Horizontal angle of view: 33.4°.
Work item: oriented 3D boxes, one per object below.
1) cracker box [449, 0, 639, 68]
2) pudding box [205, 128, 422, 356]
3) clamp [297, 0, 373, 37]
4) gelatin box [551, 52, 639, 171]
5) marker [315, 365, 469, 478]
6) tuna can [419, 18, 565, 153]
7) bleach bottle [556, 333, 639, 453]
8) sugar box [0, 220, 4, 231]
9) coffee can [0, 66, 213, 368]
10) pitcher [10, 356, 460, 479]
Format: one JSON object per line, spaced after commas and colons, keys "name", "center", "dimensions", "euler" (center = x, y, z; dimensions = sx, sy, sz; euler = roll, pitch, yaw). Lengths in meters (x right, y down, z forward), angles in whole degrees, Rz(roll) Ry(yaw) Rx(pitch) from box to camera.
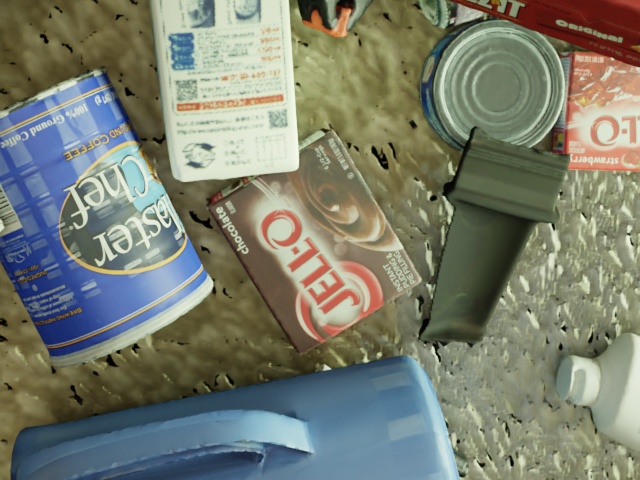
{"name": "cracker box", "center": [0.161, -0.215, 0.584], "dimensions": [0.164, 0.072, 0.213], "euler": [21, 78, 8]}
{"name": "pudding box", "center": [-0.004, 0.001, 0.657], "dimensions": [0.090, 0.039, 0.113], "euler": [-32, 101, -2]}
{"name": "clamp", "center": [0.023, -0.222, 0.598], "dimensions": [0.164, 0.036, 0.210], "euler": [7, 107, -49]}
{"name": "gelatin box", "center": [0.194, -0.080, 0.675], "dimensions": [0.089, 0.030, 0.073], "euler": [2, 98, -7]}
{"name": "marker", "center": [0.046, 0.120, 0.691], "dimensions": [0.121, 0.020, 0.020], "euler": [34, 93, -11]}
{"name": "tuna can", "center": [0.106, -0.094, 0.660], "dimensions": [0.086, 0.034, 0.086], "euler": [-1, 98, -7]}
{"name": "bleach bottle", "center": [0.281, 0.098, 0.696], "dimensions": [0.250, 0.068, 0.102], "euler": [8, 96, -6]}
{"name": "sugar box", "center": [-0.258, -0.036, 0.552], "dimensions": [0.176, 0.048, 0.093], "euler": [43, 80, 11]}
{"name": "coffee can", "center": [-0.137, -0.013, 0.606], "dimensions": [0.103, 0.103, 0.140], "euler": [-26, 100, -3]}
{"name": "pitcher", "center": [-0.047, 0.141, 0.610], "dimensions": [0.243, 0.149, 0.145], "euler": [-14, 102, -2]}
